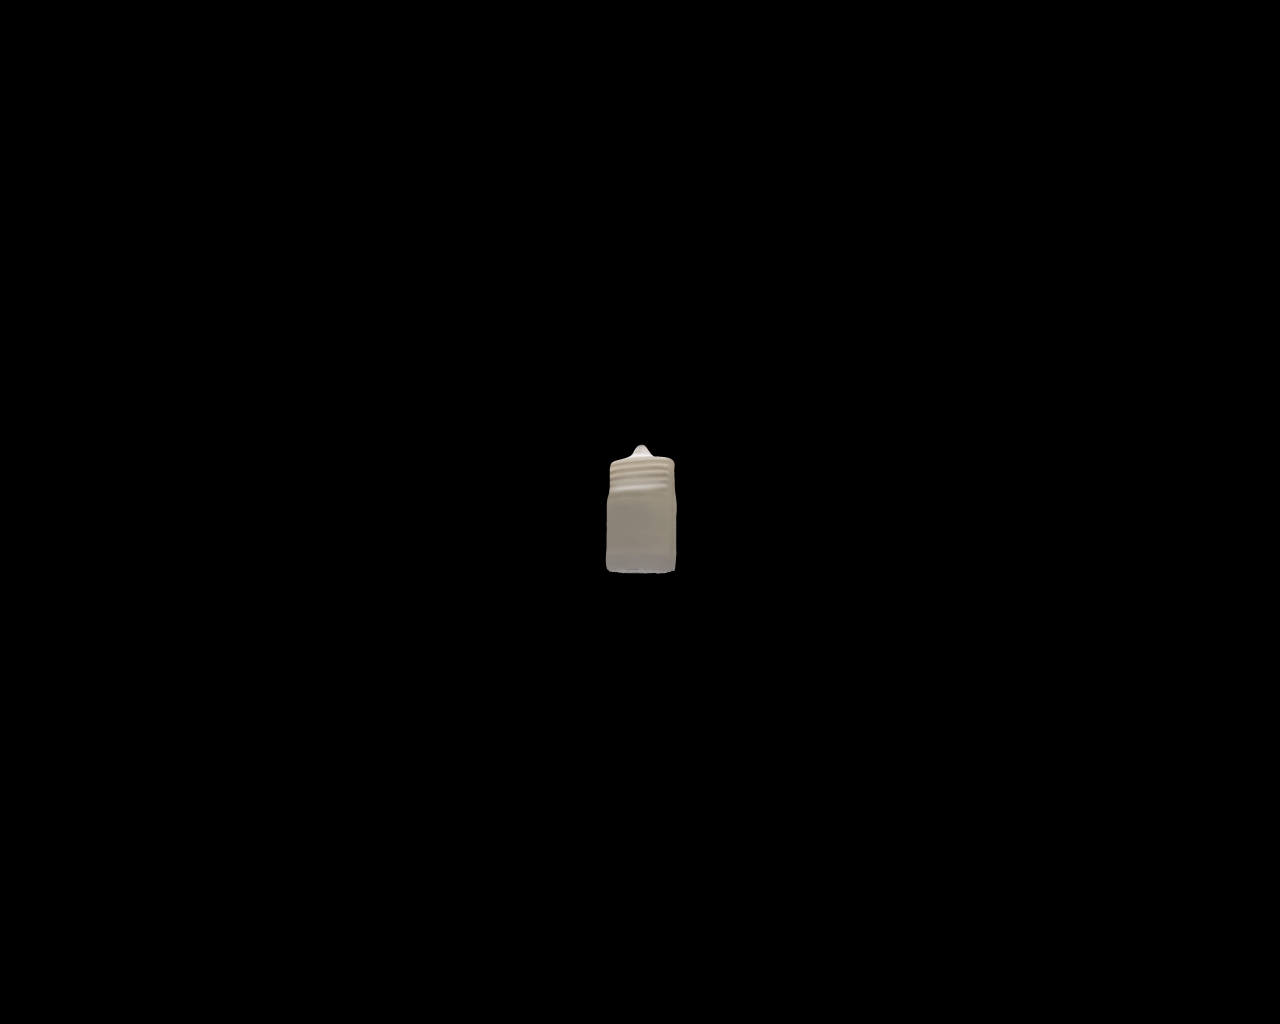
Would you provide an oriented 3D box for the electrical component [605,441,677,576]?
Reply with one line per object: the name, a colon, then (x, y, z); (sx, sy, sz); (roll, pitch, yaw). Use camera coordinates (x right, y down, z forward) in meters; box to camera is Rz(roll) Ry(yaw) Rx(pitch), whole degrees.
electrical component: (0.001, -0.003, 0.650); (0.043, 0.081, 0.043); (0, -7, 0)
